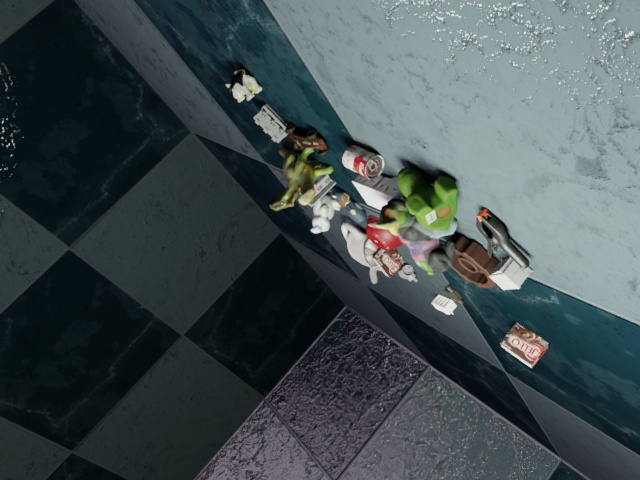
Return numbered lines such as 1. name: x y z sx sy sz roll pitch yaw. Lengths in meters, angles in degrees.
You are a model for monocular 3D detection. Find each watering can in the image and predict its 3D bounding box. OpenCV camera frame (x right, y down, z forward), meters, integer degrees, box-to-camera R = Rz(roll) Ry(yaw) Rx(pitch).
1. watering can: 0.203 0.069 2.097 0.342 0.105 0.226 57 164 -25

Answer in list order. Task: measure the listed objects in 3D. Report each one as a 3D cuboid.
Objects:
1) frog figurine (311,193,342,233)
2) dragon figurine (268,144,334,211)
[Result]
1. frog figurine: 0.006 -0.102 2.029 0.122 0.161 0.137 46 168 -10
2. dragon figurine: -0.105 -0.212 1.798 0.120 0.245 0.413 45 168 -32
